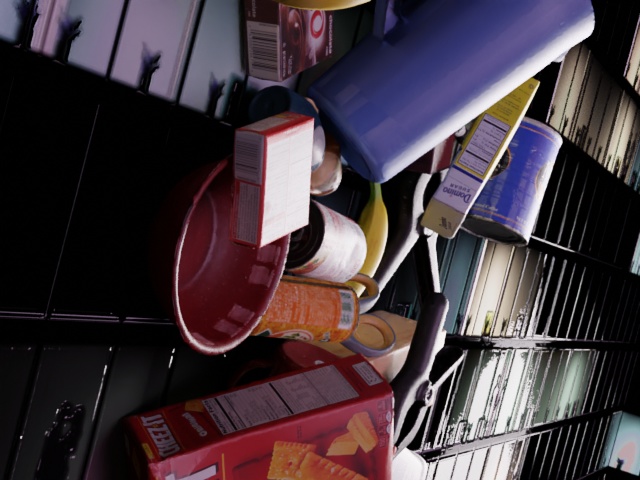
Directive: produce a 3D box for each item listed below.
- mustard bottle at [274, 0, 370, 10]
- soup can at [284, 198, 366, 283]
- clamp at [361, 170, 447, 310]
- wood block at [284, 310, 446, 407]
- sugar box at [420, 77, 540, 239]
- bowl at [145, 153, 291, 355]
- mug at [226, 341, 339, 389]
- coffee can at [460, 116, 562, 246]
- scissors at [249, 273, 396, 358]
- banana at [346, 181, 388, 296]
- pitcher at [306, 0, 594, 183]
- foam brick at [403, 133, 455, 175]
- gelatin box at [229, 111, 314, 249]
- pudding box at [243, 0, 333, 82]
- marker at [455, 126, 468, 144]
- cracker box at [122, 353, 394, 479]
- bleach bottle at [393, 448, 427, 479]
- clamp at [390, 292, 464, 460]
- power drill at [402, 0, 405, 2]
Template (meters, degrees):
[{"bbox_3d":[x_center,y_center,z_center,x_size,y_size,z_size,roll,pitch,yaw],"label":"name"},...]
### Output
[{"bbox_3d":[-0.009,-0.197,0.711,0.096,0.192,0.058,-58,149,-30],"label":"mustard bottle"},{"bbox_3d":[-0.006,0.001,0.957,0.102,0.069,0.068,23,83,-64],"label":"soup can"},{"bbox_3d":[0.113,-0.010,1.205,0.164,0.036,0.210,29,75,-53],"label":"clamp"},{"bbox_3d":[0.045,0.139,1.103,0.205,0.090,0.091,-10,112,-60],"label":"wood block"},{"bbox_3d":[0.171,-0.092,1.147,0.176,0.048,0.093,-62,174,-16],"label":"sugar box"},{"bbox_3d":[-0.085,0.004,0.821,0.161,0.055,0.162,-37,134,-51],"label":"bowl"},{"bbox_3d":[-0.028,0.141,0.963,0.093,0.117,0.081,-120,-129,-68],"label":"mug"},{"bbox_3d":[0.233,-0.075,1.337,0.102,0.103,0.140,38,70,-61],"label":"coffee can"},{"bbox_3d":[-0.001,0.086,0.974,0.201,0.096,0.016,-27,166,-46],"label":"scissors"},{"bbox_3d":[0.023,0.029,1.070,0.069,0.037,0.197,50,54,-31],"label":"banana"},{"bbox_3d":[0.105,-0.170,0.938,0.243,0.149,0.145,-39,176,-5],"label":"pitcher"},{"bbox_3d":[0.090,-0.101,1.080,0.051,0.078,0.053,-23,125,-60],"label":"foam brick"},{"bbox_3d":[-0.036,-0.045,0.795,0.073,0.030,0.089,-30,130,-57],"label":"gelatin box"},{"bbox_3d":[-0.024,-0.193,0.854,0.089,0.039,0.113,-37,136,-52],"label":"pudding box"},{"bbox_3d":[0.154,-0.140,1.245,0.121,0.020,0.020,37,71,-61],"label":"marker"},{"bbox_3d":[-0.045,0.201,0.875,0.213,0.072,0.164,-13,119,-23],"label":"cracker box"},{"bbox_3d":[0.048,0.246,1.198,0.102,0.068,0.250,-64,149,-19],"label":"bleach bottle"},{"bbox_3d":[0.093,0.137,1.052,0.171,0.039,0.120,-55,142,-33],"label":"clamp"},{"bbox_3d":[0.116,-0.238,1.082,0.184,0.057,0.187,39,66,-57],"label":"power drill"}]
